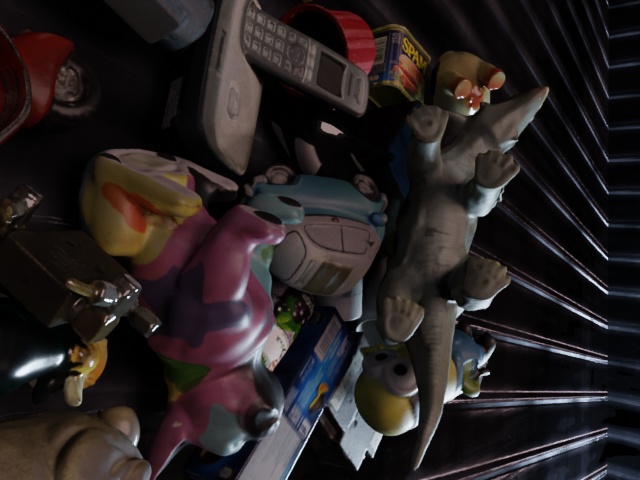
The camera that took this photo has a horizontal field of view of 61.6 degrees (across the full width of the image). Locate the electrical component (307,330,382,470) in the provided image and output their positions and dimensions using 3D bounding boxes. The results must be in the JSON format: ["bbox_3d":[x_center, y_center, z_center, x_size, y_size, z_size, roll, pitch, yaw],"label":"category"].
[{"bbox_3d":[0.028,0.185,0.607,0.115,0.058,0.134,-52,128,-38],"label":"electrical component"}]

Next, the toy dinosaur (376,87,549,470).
[{"bbox_3d":[0.123,0.008,0.557,0.192,0.131,0.404,51,56,-74],"label":"toy dinosaur"}]

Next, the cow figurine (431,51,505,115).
[{"bbox_3d":[0.189,-0.168,0.750,0.194,0.085,0.127,77,-6,-46],"label":"cow figurine"}]

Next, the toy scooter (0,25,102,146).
[{"bbox_3d":[-0.214,-0.085,0.285,0.135,0.075,0.184,59,43,-33],"label":"toy scooter"}]

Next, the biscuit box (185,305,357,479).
[{"bbox_3d":[-0.038,0.153,0.516,0.203,0.063,0.059,-55,130,-39],"label":"biscuit box"}]

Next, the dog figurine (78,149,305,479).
[{"bbox_3d":[-0.104,0.060,0.401,0.108,0.192,0.219,-76,-175,-78],"label":"dog figurine"}]

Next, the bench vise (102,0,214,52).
[{"bbox_3d":[-0.154,-0.245,0.343,0.223,0.129,0.241,29,45,-38],"label":"bench vise"}]

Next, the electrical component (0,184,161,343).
[{"bbox_3d":[-0.140,0.015,0.301,0.045,0.102,0.078,-53,164,13],"label":"electrical component"}]

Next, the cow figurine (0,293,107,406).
[{"bbox_3d":[-0.182,0.059,0.302,0.167,0.098,0.068,19,68,-51],"label":"cow figurine"}]

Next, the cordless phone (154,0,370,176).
[{"bbox_3d":[-0.037,-0.119,0.467,0.184,0.089,0.146,15,76,-34],"label":"cordless phone"}]

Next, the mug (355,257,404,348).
[{"bbox_3d":[0.104,0.074,0.675,0.080,0.110,0.107,68,27,-49],"label":"mug"}]

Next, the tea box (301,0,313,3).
[{"bbox_3d":[0.032,-0.350,0.598,0.068,0.098,0.169,50,53,-38],"label":"tea box"}]

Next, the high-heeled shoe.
[{"bbox_3d":[0.014,-0.055,0.616,0.248,0.145,0.086,85,29,-57],"label":"high-heeled shoe"}]

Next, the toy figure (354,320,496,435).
[{"bbox_3d":[0.118,0.148,0.587,0.180,0.082,0.089,-12,93,-38],"label":"toy figure"}]

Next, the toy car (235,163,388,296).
[{"bbox_3d":[-0.001,-0.002,0.499,0.161,0.109,0.103,9,42,-37],"label":"toy car"}]

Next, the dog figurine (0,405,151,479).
[{"bbox_3d":[-0.201,0.124,0.279,0.190,0.121,0.172,49,28,-23],"label":"dog figurine"}]

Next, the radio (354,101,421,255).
[{"bbox_3d":[0.122,-0.064,0.729,0.229,0.073,0.131,57,46,-37],"label":"radio"}]
